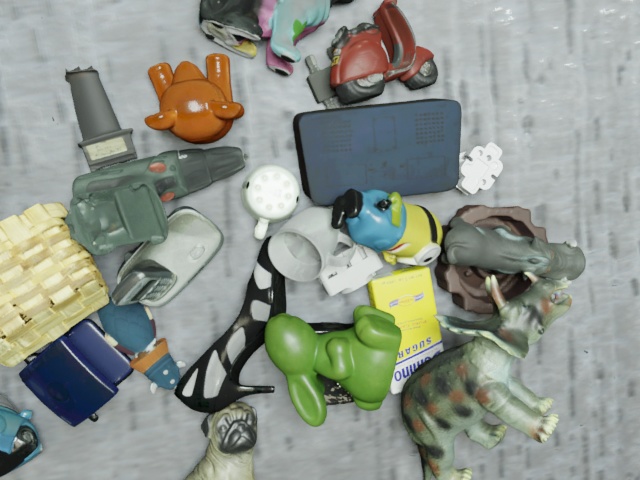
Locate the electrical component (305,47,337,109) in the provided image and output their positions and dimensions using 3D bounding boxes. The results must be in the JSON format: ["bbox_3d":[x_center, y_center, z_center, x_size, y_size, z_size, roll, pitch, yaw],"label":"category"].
[{"bbox_3d":[0.017,-0.231,0.785,0.063,0.021,0.094,-24,96,-7],"label":"electrical component"}]

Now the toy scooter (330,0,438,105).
[{"bbox_3d":[0.083,-0.270,0.756,0.184,0.075,0.135,-21,100,-28],"label":"toy scooter"}]

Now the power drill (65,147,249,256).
[{"bbox_3d":[-0.208,-0.064,0.671,0.232,0.207,0.085,-11,118,1],"label":"power drill"}]

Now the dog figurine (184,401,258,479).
[{"bbox_3d":[-0.164,0.335,0.763,0.172,0.121,0.190,-8,80,-11],"label":"dog figurine"}]

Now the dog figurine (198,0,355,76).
[{"bbox_3d":[-0.043,-0.348,0.732,0.191,0.108,0.219,25,85,-6],"label":"dog figurine"}]

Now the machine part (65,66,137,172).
[{"bbox_3d":[-0.305,-0.167,0.735,0.084,0.039,0.138,-20,98,1],"label":"machine part"}]

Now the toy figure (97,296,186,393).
[{"bbox_3d":[-0.247,0.143,0.751,0.064,0.058,0.154,-31,102,1],"label":"toy figure"}]

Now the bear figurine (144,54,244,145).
[{"bbox_3d":[-0.162,-0.182,0.675,0.120,0.196,0.131,-13,94,-4],"label":"bear figurine"}]

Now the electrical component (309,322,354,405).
[{"bbox_3d":[0.017,0.181,0.791,0.134,0.058,0.114,-1,91,-9],"label":"electrical component"}]

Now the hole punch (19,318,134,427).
[{"bbox_3d":[-0.333,0.185,0.726,0.116,0.092,0.142,-42,101,0],"label":"hole punch"}]

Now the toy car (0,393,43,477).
[{"bbox_3d":[-0.452,0.247,0.699,0.109,0.103,0.161,-32,142,-1],"label":"toy car"}]

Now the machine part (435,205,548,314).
[{"bbox_3d":[0.259,0.028,0.819,0.179,0.056,0.179,-1,94,-9],"label":"machine part"}]

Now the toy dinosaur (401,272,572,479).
[{"bbox_3d":[0.184,0.215,0.736,0.192,0.131,0.404,44,125,14],"label":"toy dinosaur"}]

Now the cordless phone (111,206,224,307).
[{"bbox_3d":[-0.201,0.021,0.686,0.088,0.184,0.146,44,87,-4],"label":"cordless phone"}]

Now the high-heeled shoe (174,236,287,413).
[{"bbox_3d":[-0.127,0.117,0.763,0.145,0.086,0.248,0,77,8],"label":"high-heeled shoe"}]

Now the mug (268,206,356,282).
[{"bbox_3d":[-0.002,-0.002,0.744,0.110,0.107,0.080,9,125,20],"label":"mug"}]

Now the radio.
[{"bbox_3d":[0.083,-0.126,0.768,0.230,0.073,0.131,-7,105,-7],"label":"radio"}]

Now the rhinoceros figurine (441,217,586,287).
[{"bbox_3d":[0.262,0.014,0.735,0.190,0.112,0.073,10,91,-3],"label":"rhinoceros figurine"}]

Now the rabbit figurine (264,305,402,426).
[{"bbox_3d":[0.007,0.153,0.714,0.170,0.121,0.159,12,103,0],"label":"rabbit figurine"}]

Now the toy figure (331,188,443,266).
[{"bbox_3d":[0.099,-0.022,0.736,0.180,0.082,0.089,25,79,-33],"label":"toy figure"}]
